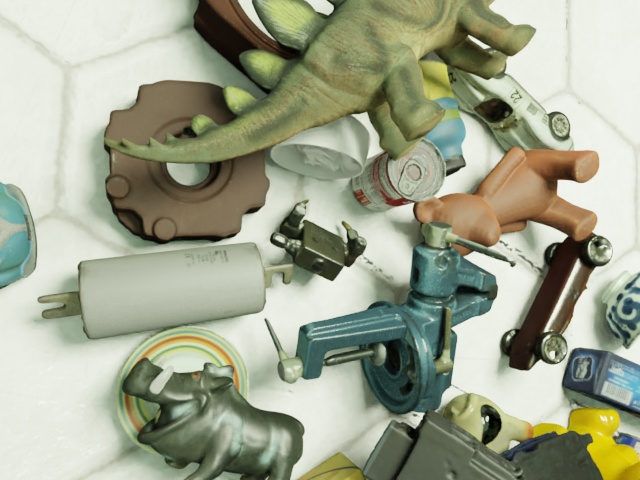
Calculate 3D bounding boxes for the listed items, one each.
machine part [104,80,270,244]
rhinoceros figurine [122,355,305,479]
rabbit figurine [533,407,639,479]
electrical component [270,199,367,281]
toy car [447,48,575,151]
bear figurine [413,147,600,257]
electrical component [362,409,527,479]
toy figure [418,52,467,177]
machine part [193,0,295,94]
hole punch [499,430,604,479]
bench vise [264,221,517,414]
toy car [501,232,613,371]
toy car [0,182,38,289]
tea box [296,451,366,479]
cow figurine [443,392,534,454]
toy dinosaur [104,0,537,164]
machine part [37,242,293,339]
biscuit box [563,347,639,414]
[{"bbox_3d":[-0.135,-0.079,0.554,0.179,0.056,0.179,2,85,-20],"label":"machine part"},{"bbox_3d":[-0.101,0.178,0.516,0.190,0.073,0.112,30,80,-16],"label":"rhinoceros figurine"},{"bbox_3d":[0.349,0.292,0.633,0.122,0.173,0.162,-3,83,-23],"label":"rabbit figurine"},{"bbox_3d":[0.000,-0.001,0.590,0.102,0.078,0.045,29,114,-10],"label":"electrical component"},{"bbox_3d":[0.233,-0.165,0.676,0.201,0.073,0.056,39,72,-12],"label":"toy car"},{"bbox_3d":[0.215,-0.033,0.634,0.196,0.132,0.120,-29,123,-25],"label":"bear figurine"},{"bbox_3d":[0.112,0.237,0.521,0.134,0.058,0.115,28,89,15],"label":"electrical component"},{"bbox_3d":[0.122,-0.159,0.635,0.089,0.082,0.180,-19,85,-38],"label":"toy figure"},{"bbox_3d":[-0.024,-0.271,0.590,0.201,0.087,0.201,40,75,-14],"label":"machine part"},{"bbox_3d":[0.242,0.276,0.583,0.142,0.092,0.116,-9,69,-25],"label":"hole punch"},{"bbox_3d":[0.072,0.092,0.559,0.240,0.129,0.223,-6,122,-25],"label":"bench vise"},{"bbox_3d":[0.298,0.077,0.672,0.053,0.089,0.202,33,75,-10],"label":"toy car"},{"bbox_3d":[-0.336,-0.002,0.456,0.162,0.103,0.109,-8,88,-21],"label":"toy car"},{"bbox_3d":[-0.017,0.315,0.560,0.170,0.068,0.098,-26,94,-18],"label":"tea box"},{"bbox_3d":[0.146,0.266,0.612,0.127,0.085,0.195,34,79,-20],"label":"cow figurine"},{"bbox_3d":[0.039,-0.173,0.504,0.471,0.105,0.198,-40,86,-22],"label":"toy dinosaur"},{"bbox_3d":[-0.143,0.047,0.530,0.243,0.079,0.079,-6,88,-18],"label":"machine part"},{"bbox_3d":[0.428,0.204,0.723,0.202,0.063,0.059,24,80,-15],"label":"biscuit box"}]
